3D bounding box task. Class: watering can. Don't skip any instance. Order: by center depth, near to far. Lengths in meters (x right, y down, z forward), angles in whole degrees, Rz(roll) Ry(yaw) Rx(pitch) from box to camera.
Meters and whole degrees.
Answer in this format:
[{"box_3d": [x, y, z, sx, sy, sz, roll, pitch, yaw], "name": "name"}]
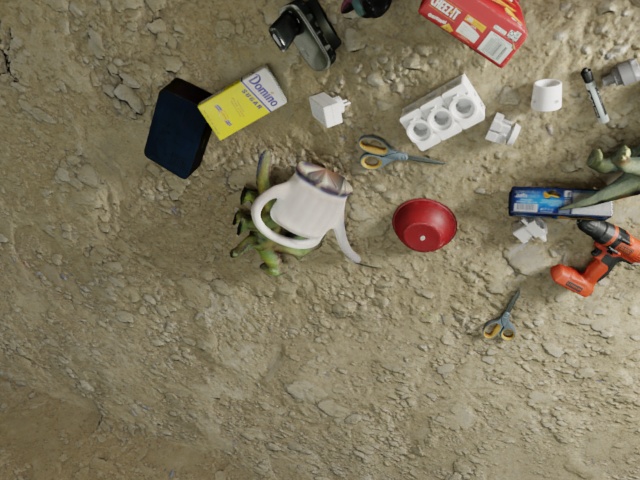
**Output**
[{"box_3d": [0.004, -0.064, 1.273, 0.345, 0.106, 0.221, 19, 115, -29], "name": "watering can"}]

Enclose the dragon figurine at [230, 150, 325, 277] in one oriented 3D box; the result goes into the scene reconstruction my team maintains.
[{"box_3d": [-0.101, -0.041, 1.367, 0.242, 0.125, 0.401, 15, 130, -17], "name": "dragon figurine"}]
